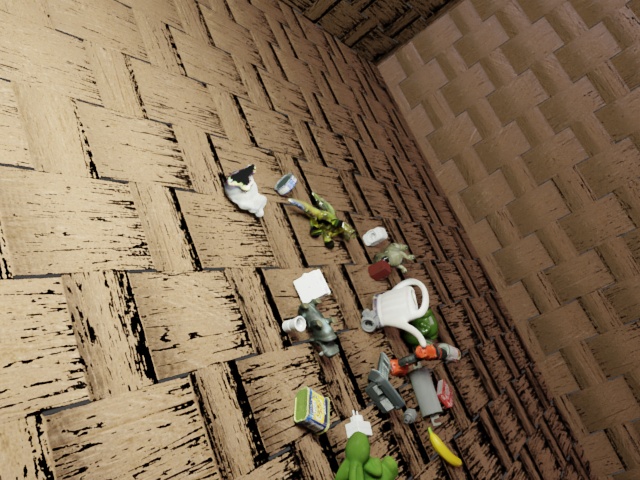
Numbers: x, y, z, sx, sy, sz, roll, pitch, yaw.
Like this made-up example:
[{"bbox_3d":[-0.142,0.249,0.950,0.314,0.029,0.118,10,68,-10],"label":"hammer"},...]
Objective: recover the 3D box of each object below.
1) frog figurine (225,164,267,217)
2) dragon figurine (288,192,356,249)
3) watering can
[{"bbox_3d":[-0.239,-0.147,1.669,0.155,0.123,0.140,82,-7,-47],"label":"frog figurine"},{"bbox_3d":[0.006,-0.102,2.017,0.405,0.121,0.248,41,15,-32],"label":"dragon figurine"},{"bbox_3d":[0.300,0.277,1.927,0.102,0.223,0.356,58,25,-30],"label":"watering can"}]
